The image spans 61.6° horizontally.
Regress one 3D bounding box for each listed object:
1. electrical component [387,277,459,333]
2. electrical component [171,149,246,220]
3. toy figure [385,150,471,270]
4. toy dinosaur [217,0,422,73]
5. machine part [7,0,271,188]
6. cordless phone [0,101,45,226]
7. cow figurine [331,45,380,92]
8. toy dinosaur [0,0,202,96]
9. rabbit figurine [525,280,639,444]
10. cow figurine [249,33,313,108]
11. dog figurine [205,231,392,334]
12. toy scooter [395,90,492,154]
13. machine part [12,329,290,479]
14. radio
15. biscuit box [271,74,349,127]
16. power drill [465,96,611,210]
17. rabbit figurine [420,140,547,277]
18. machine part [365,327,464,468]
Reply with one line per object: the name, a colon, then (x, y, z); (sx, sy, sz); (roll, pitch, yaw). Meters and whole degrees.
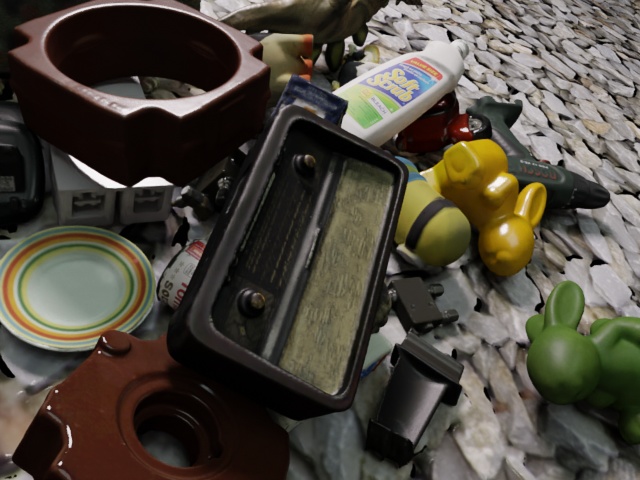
electrical component: (0.104, 0.072, 0.587); (0.094, 0.021, 0.063); (-3, 51, -28)
electrical component: (-0.121, -0.067, 0.587); (0.045, 0.078, 0.102); (35, 44, -26)
toy figure: (0.106, -0.043, 0.650); (0.082, 0.089, 0.180); (-13, 57, -26)
toy dinosaur: (-0.002, -0.345, 0.809); (0.471, 0.198, 0.105); (-20, 60, -38)
machine part: (-0.166, -0.150, 0.522); (0.202, 0.087, 0.201); (30, 47, 12)
cordless phone: (-0.346, -0.094, 0.511); (0.146, 0.088, 0.184); (-4, 40, -27)
cow figurine: (0.060, -0.254, 0.850); (0.098, 0.068, 0.167); (5, 47, -14)
toy dinosaur: (-0.296, -0.270, 0.607); (0.405, 0.192, 0.131); (-21, 58, -39)
rabbit figurine: (0.285, 0.117, 0.557); (0.170, 0.121, 0.159); (5, 40, -24)
cow figurine: (-0.073, -0.204, 0.682); (0.127, 0.085, 0.195); (6, 5, -4)
dog figurine: (-0.004, 0.001, 0.563); (0.190, 0.121, 0.172); (35, 51, -9)
toy scooter: (0.161, -0.182, 0.820); (0.135, 0.075, 0.184); (-19, 42, -7)
machine part: (-0.102, 0.138, 0.362); (0.179, 0.056, 0.179); (28, 23, -13)
radio: (-0.019, 0.009, 0.426); (0.131, 0.073, 0.229); (28, 56, -15)
biscuit box: (-0.012, -0.120, 0.607); (0.063, 0.059, 0.202); (27, 1, 0)
power drill: (0.325, -0.132, 0.855); (0.232, 0.086, 0.207); (1, 56, -21)
rabbit figurine: (0.219, -0.034, 0.701); (0.162, 0.122, 0.173); (-7, 66, -42)
machine part: (0.088, 0.144, 0.501); (0.084, 0.039, 0.139); (40, 43, 7)
